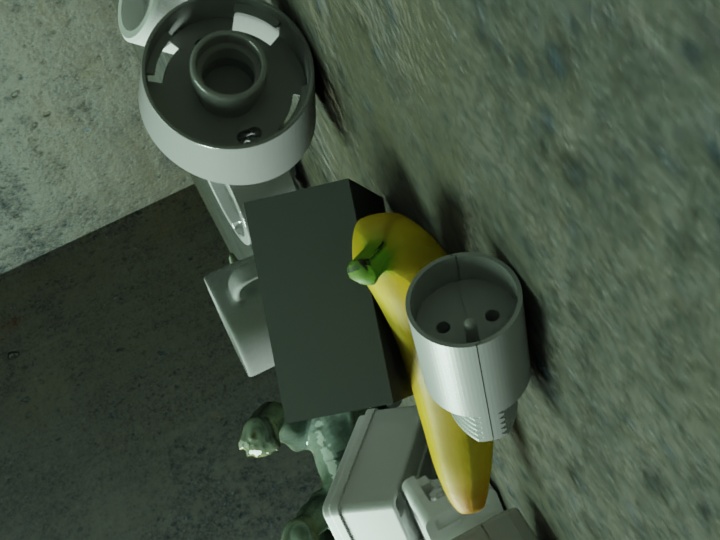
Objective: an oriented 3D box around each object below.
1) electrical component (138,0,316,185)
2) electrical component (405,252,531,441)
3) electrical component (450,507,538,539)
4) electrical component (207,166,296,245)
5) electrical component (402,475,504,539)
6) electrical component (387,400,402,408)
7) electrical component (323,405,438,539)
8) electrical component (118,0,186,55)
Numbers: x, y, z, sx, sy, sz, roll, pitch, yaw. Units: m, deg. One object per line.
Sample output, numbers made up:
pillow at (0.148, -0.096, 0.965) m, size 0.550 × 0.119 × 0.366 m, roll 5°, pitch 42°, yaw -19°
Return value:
electrical component at (-0.070, -0.098, 0.582) m, size 0.099 × 0.099 × 0.064 m, roll 62°, pitch 166°, yaw 11°
electrical component at (0.045, 0.035, 0.425) m, size 0.043 × 0.043 × 0.081 m, roll 58°, pitch 171°, yaw 38°
electrical component at (0.084, 0.181, 0.588) m, size 0.061 × 0.061 × 0.096 m, roll 58°, pitch 171°, yaw 36°
electrical component at (-0.086, -0.081, 0.856) m, size 0.108 × 0.060 × 0.108 m, roll 59°, pitch 167°, yaw 22°
electrical component at (0.071, 0.174, 0.693) m, size 0.089 × 0.050 × 0.055 m, roll 67°, pitch 173°, yaw -25°
electrical component at (0.006, 0.064, 0.791) m, size 0.066 × 0.048 × 0.055 m, roll 58°, pitch 179°, yaw 37°
electrical component at (0.029, 0.170, 0.765) m, size 0.108 × 0.056 × 0.108 m, roll -64°, pitch -42°, yaw -54°
electrical component at (-0.110, -0.190, 0.664) m, size 0.052 × 0.074 × 0.138 m, roll -39°, pitch 54°, yaw 41°
